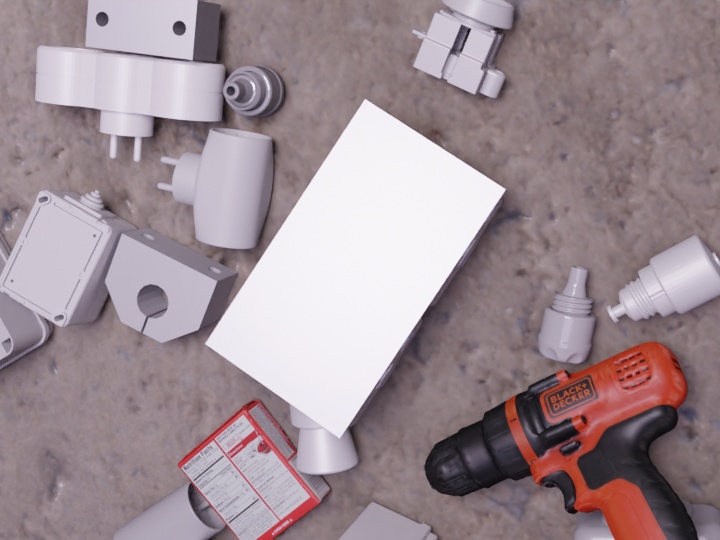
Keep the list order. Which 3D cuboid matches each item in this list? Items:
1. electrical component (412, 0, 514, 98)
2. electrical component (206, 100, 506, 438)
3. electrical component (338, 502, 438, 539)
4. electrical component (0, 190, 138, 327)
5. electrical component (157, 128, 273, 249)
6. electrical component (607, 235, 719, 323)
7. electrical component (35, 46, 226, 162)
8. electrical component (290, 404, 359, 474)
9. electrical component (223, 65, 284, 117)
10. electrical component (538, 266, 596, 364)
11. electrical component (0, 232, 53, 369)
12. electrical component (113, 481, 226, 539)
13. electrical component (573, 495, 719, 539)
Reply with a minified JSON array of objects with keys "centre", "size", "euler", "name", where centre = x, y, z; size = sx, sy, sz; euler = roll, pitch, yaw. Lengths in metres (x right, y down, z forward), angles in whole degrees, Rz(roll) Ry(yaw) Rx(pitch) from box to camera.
[{"centre":[0.068,-0.149,0.686],"size":[0.066,0.048,0.055],"euler":[26,113,11],"name":"electrical component"},{"centre":[0.000,0.000,0.704],"size":[0.105,0.060,0.186],"euler":[34,93,9],"name":"electrical component"},{"centre":[0.000,0.231,0.736],"size":[0.056,0.109,0.108],"euler":[23,105,14],"name":"electrical component"},{"centre":[-0.207,-0.015,0.783],"size":[0.062,0.061,0.096],"euler":[29,98,10],"name":"electrical component"},{"centre":[-0.105,-0.061,0.752],"size":[0.079,0.043,0.077],"euler":[13,103,14],"name":"electrical component"},{"centre":[0.193,0.010,0.678],"size":[0.078,0.040,0.040],"euler":[-30,90,19],"name":"electrical component"},{"centre":[-0.163,-0.113,0.754],"size":[0.138,0.052,0.073],"euler":[9,102,14],"name":"electrical component"},{"centre":[-0.026,0.110,0.756],"size":[0.045,0.045,0.055],"euler":[-4,98,17],"name":"electrical component"},{"centre":[-0.075,-0.120,0.723],"size":[0.035,0.061,0.035],"euler":[3,100,16],"name":"electrical component"},{"centre":[0.137,0.028,0.701],"size":[0.035,0.035,0.061],"euler":[12,100,14],"name":"electrical component"},{"centre":[-0.296,0.022,0.814],"size":[0.078,0.057,0.113],"euler":[-29,90,19],"name":"electrical component"},{"centre":[-0.131,0.208,0.804],"size":[0.077,0.044,0.079],"euler":[-36,88,18],"name":"electrical component"},{"centre":[0.190,0.183,0.701],"size":[0.095,0.054,0.059],"euler":[-5,98,17],"name":"electrical component"}]
